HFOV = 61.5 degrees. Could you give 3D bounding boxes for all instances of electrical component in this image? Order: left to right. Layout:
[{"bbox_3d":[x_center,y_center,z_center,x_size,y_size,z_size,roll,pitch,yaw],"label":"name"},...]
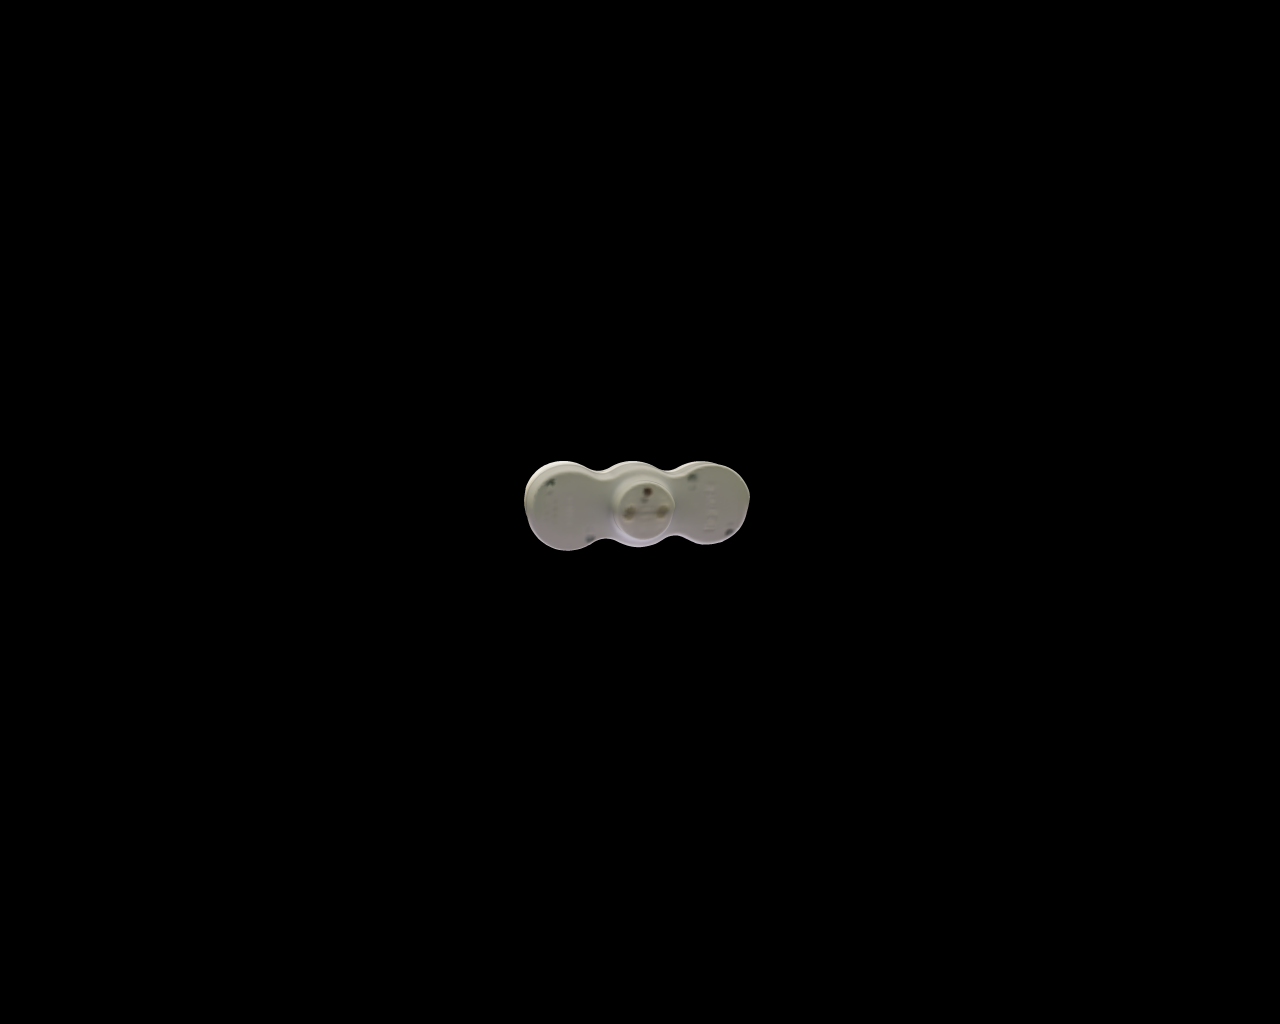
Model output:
[{"bbox_3d":[0.001,-0.003,0.650,0.138,0.052,0.074,-1,8,-9],"label":"electrical component"}]
